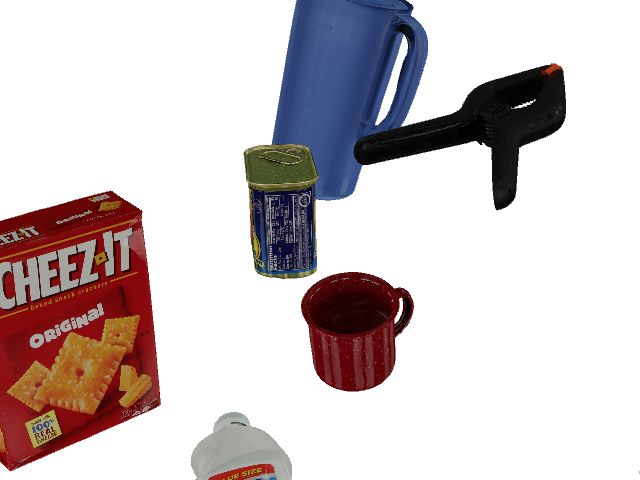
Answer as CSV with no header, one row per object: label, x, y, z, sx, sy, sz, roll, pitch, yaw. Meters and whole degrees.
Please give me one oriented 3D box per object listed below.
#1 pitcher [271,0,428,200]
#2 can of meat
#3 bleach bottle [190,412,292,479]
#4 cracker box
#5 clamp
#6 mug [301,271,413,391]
pitcher,0.023,-0.170,1.229,0.145,0.243,0.149,9,22,-12
can of meat,-0.033,-0.025,0.886,0.057,0.084,0.102,-4,23,-5
bleach bottle,-0.062,0.212,0.754,0.102,0.068,0.251,-6,30,-6
cracker box,-0.236,0.081,0.976,0.163,0.214,0.072,-19,30,-34
clamp,0.156,-0.096,0.933,0.209,0.036,0.165,-31,39,-27
mug,0.041,0.086,1.034,0.117,0.081,0.093,-26,43,-24
